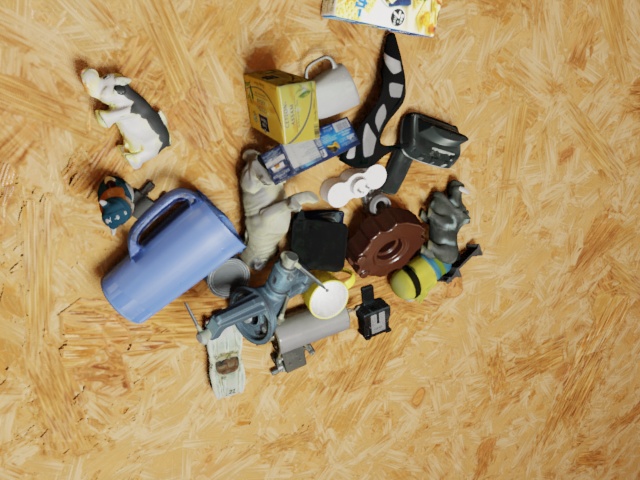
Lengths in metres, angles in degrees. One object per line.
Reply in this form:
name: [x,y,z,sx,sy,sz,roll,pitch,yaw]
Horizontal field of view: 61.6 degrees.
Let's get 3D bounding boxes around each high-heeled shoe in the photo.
high-heeled shoe: [0.098,-0.267,1.053,0.145,0.086,0.248,-6,98,9]

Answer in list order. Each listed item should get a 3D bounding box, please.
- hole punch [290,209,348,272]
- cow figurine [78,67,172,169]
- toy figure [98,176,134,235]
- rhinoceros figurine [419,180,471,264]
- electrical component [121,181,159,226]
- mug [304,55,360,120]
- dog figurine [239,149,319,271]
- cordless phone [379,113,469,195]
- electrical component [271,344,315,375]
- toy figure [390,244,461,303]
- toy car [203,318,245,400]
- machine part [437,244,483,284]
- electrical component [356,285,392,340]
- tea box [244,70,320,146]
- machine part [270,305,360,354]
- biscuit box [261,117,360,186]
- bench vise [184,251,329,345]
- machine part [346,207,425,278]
hole punch: [-0.002,-0.003,1.102,0.116,0.092,0.142,6,114,2]
cow figurine: [-0.306,-0.207,0.858,0.098,0.068,0.167,-34,126,-16]
toy figure: [-0.327,-0.062,0.859,0.058,0.155,0.064,-41,123,-2]
rhinoceros figurine: [0.282,-0.043,1.197,0.112,0.073,0.190,11,78,-2]
electrical component: [-0.312,-0.056,0.948,0.094,0.021,0.063,-49,124,-1]
mug: [0.005,-0.272,0.981,0.107,0.081,0.109,-30,127,-2]
dog figurine: [-0.122,-0.054,1.015,0.190,0.172,0.121,-45,162,29]
cordless phone: [0.214,-0.167,1.145,0.146,0.089,0.184,10,118,-31]
electrical component: [-0.062,0.260,1.199,0.102,0.045,0.078,-15,116,-20]
toy figure: [0.241,0.067,1.246,0.180,0.082,0.089,-38,124,-5]
toy car: [-0.197,0.240,1.115,0.073,0.056,0.201,-11,116,-22]
machine part: [0.334,0.059,1.300,0.139,0.084,0.039,-36,98,-18]
electrical component: [0.124,0.166,1.251,0.075,0.048,0.119,-14,119,-22]
tea box: [-0.067,-0.228,0.908,0.068,0.170,0.098,-16,116,-21]
machine part: [-0.024,0.185,1.167,0.243,0.079,0.079,-17,118,-20]
biscuit box: [-0.012,-0.164,0.969,0.203,0.063,0.059,-32,98,-45]
bench vise: [-0.122,0.123,1.002,0.240,0.129,0.223,-22,160,-44]
machine part: [0.141,0.009,1.148,0.179,0.056,0.179,-20,142,-16]
